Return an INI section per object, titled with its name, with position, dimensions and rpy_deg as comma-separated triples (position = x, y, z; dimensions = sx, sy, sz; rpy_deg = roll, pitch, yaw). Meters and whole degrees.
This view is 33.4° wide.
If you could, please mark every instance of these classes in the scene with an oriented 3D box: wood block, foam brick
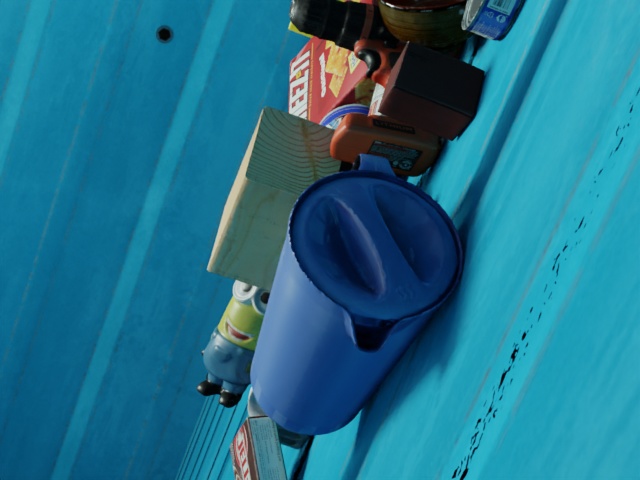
[wood block]
position = -0.049, -0.036, 1.120
dimensions = 0.206, 0.090, 0.090
rpy_deg = 120, 166, -58
[foam brick]
position = 0.101, -0.134, 0.963
dimensions = 0.051, 0.078, 0.053
rpy_deg = 120, 171, -65

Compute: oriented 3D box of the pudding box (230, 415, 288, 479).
[pudding box]
position = -0.066, 0.260, 1.170
dimensions = 0.090, 0.039, 0.113
rpy_deg = 117, 143, -55

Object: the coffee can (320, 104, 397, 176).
[coffee can]
position = 0.040, -0.086, 1.236
dimensions = 0.140, 0.102, 0.103
rpy_deg = -82, 13, -63

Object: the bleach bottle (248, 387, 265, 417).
[bleach bottle]
position = -0.010, 0.102, 1.277
dimensions = 0.102, 0.068, 0.251
rpy_deg = -90, 23, -69

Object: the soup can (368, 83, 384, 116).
[soup can]
position = 0.091, -0.150, 1.153
dimensions = 0.069, 0.068, 0.102
rpy_deg = 119, 169, -57

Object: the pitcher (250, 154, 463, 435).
[pitcher]
position = 0.017, 0.055, 0.878
dimensions = 0.149, 0.145, 0.243
rpy_deg = -34, -19, -32

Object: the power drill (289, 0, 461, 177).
[power drill]
position = 0.053, -0.161, 1.069
dimensions = 0.057, 0.184, 0.187
rpy_deg = 116, 162, -55

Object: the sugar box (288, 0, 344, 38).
[sugar box]
position = 0.055, -0.300, 1.443
dimensions = 0.048, 0.176, 0.093
rpy_deg = -76, 7, -62

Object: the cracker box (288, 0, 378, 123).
[cracker box]
position = 0.035, -0.214, 1.353
dimensions = 0.214, 0.072, 0.164
rpy_deg = -40, 40, 49

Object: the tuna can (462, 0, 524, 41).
[tuna can]
position = 0.157, -0.220, 0.940
dimensions = 0.086, 0.033, 0.086
rpy_deg = -161, 91, -84
